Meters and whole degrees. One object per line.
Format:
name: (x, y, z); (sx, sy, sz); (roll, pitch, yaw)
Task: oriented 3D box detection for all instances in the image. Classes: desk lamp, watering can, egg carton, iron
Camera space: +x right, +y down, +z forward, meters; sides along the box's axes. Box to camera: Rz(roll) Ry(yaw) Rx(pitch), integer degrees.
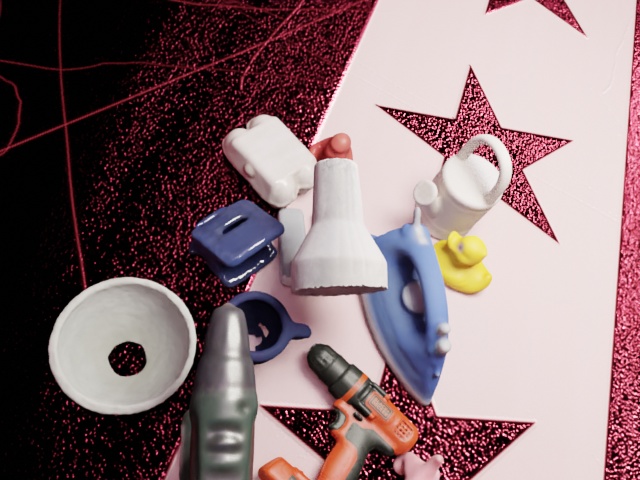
desk lamp: (0.007, 0.003, 0.760); (0.118, 0.213, 0.203); (1, 63, -15)
watering can: (0.222, -0.080, 0.873); (0.173, 0.194, 0.101); (-39, 78, -28)
egg carton: (-0.076, -0.122, 0.884); (0.107, 0.069, 0.150); (-38, 78, -28)
iron: (0.139, 0.088, 0.795); (0.119, 0.141, 0.258); (-5, 65, -17)

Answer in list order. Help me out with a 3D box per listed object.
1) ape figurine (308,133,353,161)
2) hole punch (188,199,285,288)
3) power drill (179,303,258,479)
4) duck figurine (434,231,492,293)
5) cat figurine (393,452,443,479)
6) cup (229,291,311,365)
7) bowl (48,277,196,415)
ape figurine: (0.022, -0.136, 0.906); (0.077, 0.092, 0.076); (41, 61, 7)
hole punch: (-0.118, -0.004, 0.800); (0.109, 0.091, 0.101); (-37, 78, -28)
power drill: (-0.112, 0.208, 0.625); (0.076, 0.208, 0.229); (3, 63, -14)
duck figurine: (0.227, 0.029, 0.881); (0.104, 0.086, 0.078); (41, 61, 7)
cat figurine: (0.118, 0.317, 0.685); (0.067, 0.117, 0.128); (29, 60, 1)
cup: (-0.076, 0.125, 0.743); (0.118, 0.095, 0.091); (6, 62, -12)
bowl: (-0.238, 0.135, 0.705); (0.168, 0.074, 0.167); (7, 62, -12)
